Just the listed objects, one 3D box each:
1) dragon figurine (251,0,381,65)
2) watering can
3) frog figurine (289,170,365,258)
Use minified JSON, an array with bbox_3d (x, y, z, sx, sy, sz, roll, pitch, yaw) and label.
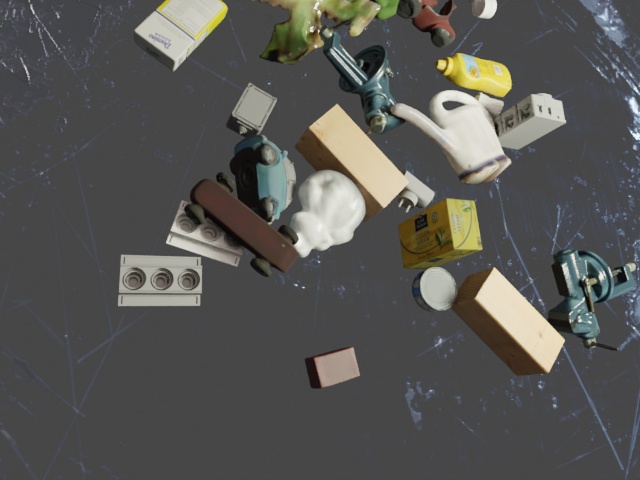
[{"bbox_3d":[-0.084,-0.481,1.053,0.410,0.121,0.244,-4,84,-1],"label":"dragon figurine"},{"bbox_3d":[0.293,-0.218,1.108,0.351,0.102,0.226,-19,80,-43],"label":"watering can"},{"bbox_3d":[0.003,-0.047,0.939,0.162,0.122,0.136,-43,113,-39],"label":"frog figurine"}]
